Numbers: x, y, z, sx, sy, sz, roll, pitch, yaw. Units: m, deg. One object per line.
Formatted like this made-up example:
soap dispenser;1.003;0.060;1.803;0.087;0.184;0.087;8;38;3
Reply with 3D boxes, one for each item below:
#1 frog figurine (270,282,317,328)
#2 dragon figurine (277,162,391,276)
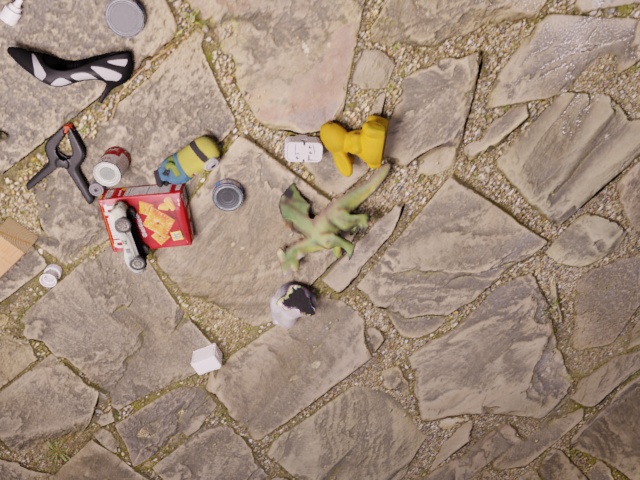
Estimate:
frog figurine;-0.085;0.201;1.565;0.137;0.125;0.156;1;156;-17
dragon figurine;0.004;-0.071;1.417;0.242;0.124;0.406;23;105;-9
